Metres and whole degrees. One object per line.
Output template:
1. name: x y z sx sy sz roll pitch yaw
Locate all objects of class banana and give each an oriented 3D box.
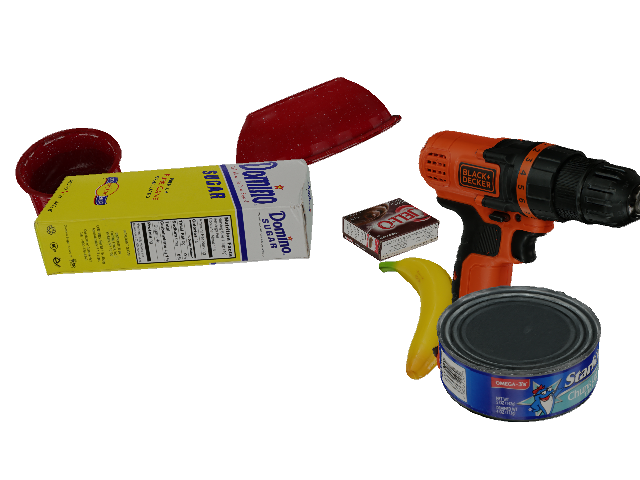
1. banana: 0.107 0.069 1.078 0.070 0.037 0.198 -30 28 12

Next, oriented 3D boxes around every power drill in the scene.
1. power drill: 0.147 0.020 0.763 0.057 0.188 0.185 -13 21 -37

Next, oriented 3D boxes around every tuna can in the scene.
1. tuna can: 0.106 0.060 0.573 0.086 0.034 0.086 -5 27 2

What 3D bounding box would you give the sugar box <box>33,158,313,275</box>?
1. sugar box: -0.094 -0.018 0.724 0.176 0.048 0.093 -7 24 4

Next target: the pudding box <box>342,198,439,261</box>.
1. pudding box: 0.101 -0.017 1.546 0.113 0.039 0.090 -21 35 -31

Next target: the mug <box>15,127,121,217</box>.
1. mug: -0.216 -0.049 0.963 0.093 0.081 0.117 -8 45 0

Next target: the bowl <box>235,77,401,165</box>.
1. bowl: -0.013 -0.103 0.947 0.162 0.055 0.162 -22 9 4
